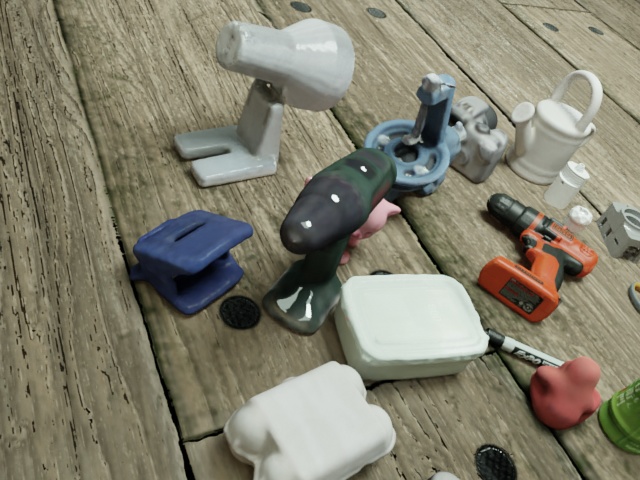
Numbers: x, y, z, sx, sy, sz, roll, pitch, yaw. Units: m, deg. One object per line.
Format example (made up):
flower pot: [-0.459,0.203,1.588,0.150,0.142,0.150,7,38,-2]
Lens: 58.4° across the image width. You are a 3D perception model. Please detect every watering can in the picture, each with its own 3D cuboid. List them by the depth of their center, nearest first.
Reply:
watering can: [0.404,-0.197,0.981,0.173,0.194,0.100,-19,56,-35]

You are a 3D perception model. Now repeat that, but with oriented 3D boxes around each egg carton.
egg carton: [-0.008,0.179,0.533,0.151,0.069,0.107,-18,56,-35]

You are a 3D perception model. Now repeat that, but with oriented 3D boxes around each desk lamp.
desk lamp: [-0.073,-0.192,0.768,0.204,0.213,0.117,-18,56,-34]

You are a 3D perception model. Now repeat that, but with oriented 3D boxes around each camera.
camera: [0.267,-0.191,0.988,0.143,0.101,0.137,42,47,20]

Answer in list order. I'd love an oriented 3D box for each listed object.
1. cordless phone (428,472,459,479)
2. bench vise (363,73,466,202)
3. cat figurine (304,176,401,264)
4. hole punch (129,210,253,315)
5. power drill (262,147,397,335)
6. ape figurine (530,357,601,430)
cordless phone: [0.143,0.241,0.448,0.094,0.185,0.147,-5,50,-26]
bench vise: [0.142,-0.154,0.813,0.121,0.219,0.208,31,44,10]
cat figurine: [0.030,-0.037,0.726,0.127,0.117,0.067,28,43,6]
hole punch: [-0.142,0.010,0.629,0.101,0.091,0.109,36,45,15]
power drill: [0.006,0.002,0.611,0.075,0.208,0.230,30,44,9]
ape figurine: [0.284,0.166,0.647,0.077,0.092,0.076,39,46,17]
